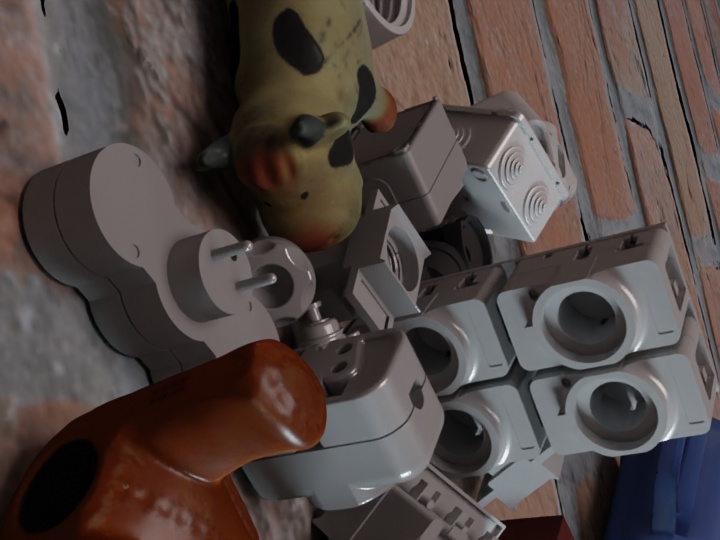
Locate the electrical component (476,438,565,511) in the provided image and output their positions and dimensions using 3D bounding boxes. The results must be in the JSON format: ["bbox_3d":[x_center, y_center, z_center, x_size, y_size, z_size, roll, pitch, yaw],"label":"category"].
[{"bbox_3d":[0.097,0.117,0.714,0.064,0.081,0.042,38,35,-7],"label":"electrical component"}]

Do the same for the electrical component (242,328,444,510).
[{"bbox_3d":[-0.012,0.072,0.507,0.059,0.095,0.053,63,30,-23],"label":"electrical component"}]

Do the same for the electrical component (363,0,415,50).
[{"bbox_3d":[-0.003,-0.193,0.689,0.108,0.060,0.108,37,46,-50],"label":"electrical component"}]

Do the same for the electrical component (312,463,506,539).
[{"bbox_3d":[0.038,0.156,0.582,0.078,0.063,0.121,-52,135,-7],"label":"electrical component"}]

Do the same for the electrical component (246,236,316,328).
[{"bbox_3d":[-0.045,0.004,0.533,0.062,0.043,0.043,-129,-160,-81],"label":"electrical component"}]

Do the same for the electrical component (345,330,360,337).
[{"bbox_3d":[0.004,0.064,0.607,0.035,0.035,0.061,-27,99,-62],"label":"electrical component"}]

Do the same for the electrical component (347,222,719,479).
[{"bbox_3d":[0.097,0.053,0.621,0.105,0.186,0.060,68,28,-15],"label":"electrical component"}]

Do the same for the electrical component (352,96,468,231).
[{"bbox_3d":[0.027,-0.062,0.681,0.061,0.062,0.096,63,30,-23],"label":"electrical component"}]

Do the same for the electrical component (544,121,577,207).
[{"bbox_3d":[0.161,-0.108,0.971,0.077,0.043,0.079,42,42,-47],"label":"electrical component"}]

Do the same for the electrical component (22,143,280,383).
[{"bbox_3d":[-0.071,0.005,0.455,0.138,0.074,0.052,56,33,-32],"label":"electrical component"}]

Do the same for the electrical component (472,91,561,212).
[{"bbox_3d":[0.116,-0.088,0.842,0.059,0.054,0.095,-118,-176,-48],"label":"electrical component"}]

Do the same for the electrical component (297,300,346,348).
[{"bbox_3d":[-0.015,0.055,0.570,0.040,0.040,0.078,-25,98,-62],"label":"electrical component"}]

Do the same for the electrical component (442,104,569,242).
[{"bbox_3d":[0.085,-0.067,0.755,0.048,0.100,0.099,-56,133,-19],"label":"electrical component"}]

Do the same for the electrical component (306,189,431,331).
[{"bbox_3d":[0.000,0.000,0.599,0.042,0.064,0.081,54,34,-35],"label":"electrical component"}]
